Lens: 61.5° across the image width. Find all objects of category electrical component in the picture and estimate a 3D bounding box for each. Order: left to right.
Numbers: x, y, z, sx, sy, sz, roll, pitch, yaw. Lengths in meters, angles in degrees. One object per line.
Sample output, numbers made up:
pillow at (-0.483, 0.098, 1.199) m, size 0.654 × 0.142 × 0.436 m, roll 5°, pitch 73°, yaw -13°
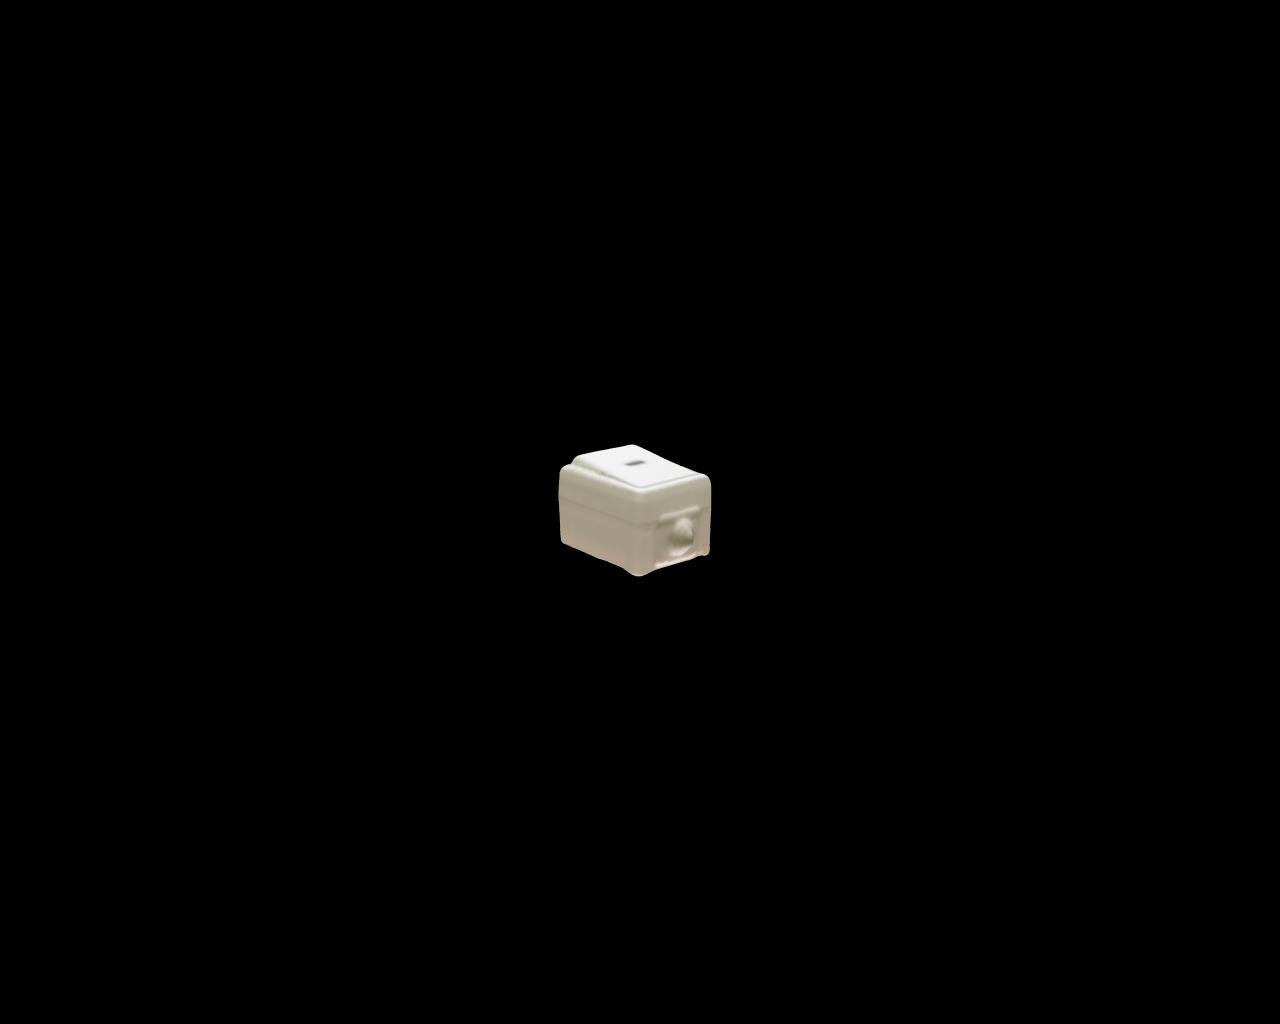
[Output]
electrical component at (0.001, -0.003, 0.650) m, size 0.062 × 0.061 × 0.096 m, roll -14°, pitch 22°, yaw -38°
